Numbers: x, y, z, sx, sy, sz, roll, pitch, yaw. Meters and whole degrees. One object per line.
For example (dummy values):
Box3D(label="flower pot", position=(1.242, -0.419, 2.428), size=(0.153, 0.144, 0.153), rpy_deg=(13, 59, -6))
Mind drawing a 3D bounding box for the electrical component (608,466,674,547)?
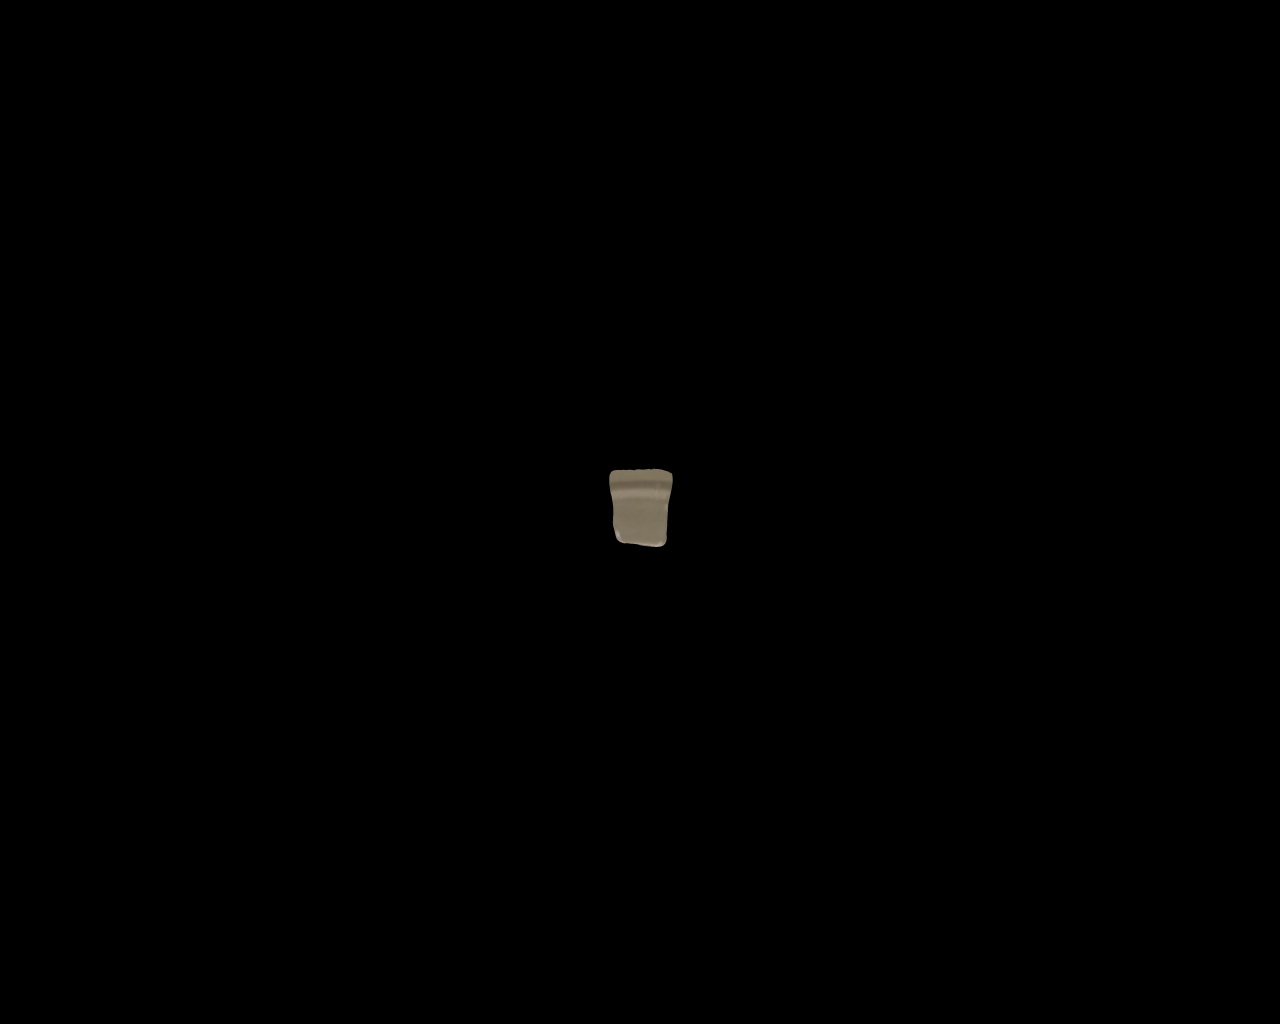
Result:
Box3D(label="electrical component", position=(0.001, -0.003, 0.650), size=(0.040, 0.046, 0.040), rpy_deg=(0, -5, 0))
